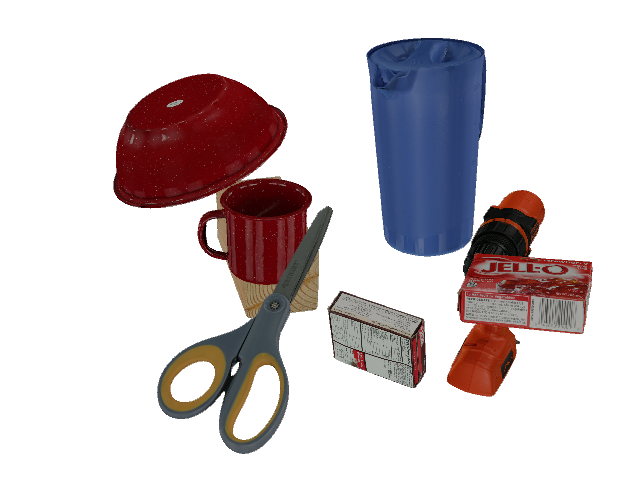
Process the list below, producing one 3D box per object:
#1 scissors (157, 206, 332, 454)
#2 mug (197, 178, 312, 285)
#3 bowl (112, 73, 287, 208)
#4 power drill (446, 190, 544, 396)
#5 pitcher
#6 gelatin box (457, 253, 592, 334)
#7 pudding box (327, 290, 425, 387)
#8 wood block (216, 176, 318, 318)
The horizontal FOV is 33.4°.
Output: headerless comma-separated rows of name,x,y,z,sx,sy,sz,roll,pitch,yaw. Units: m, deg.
scissors,-0.051,0.052,0.731,0.096,0.201,0.016,3,-38,9
mug,-0.067,-0.007,1.092,0.117,0.081,0.093,-4,29,-9
bowl,-0.112,-0.095,0.907,0.162,0.055,0.162,-16,32,10
power drill,0.173,0.059,1.067,0.057,0.188,0.184,18,29,19
pitcher,0.132,-0.113,1.260,0.149,0.243,0.145,-4,25,-1
gelatin box,0.149,0.036,0.774,0.089,0.030,0.073,5,21,16
pudding box,0.067,0.116,1.249,0.114,0.090,0.039,16,46,24
wood block,-0.070,0.004,1.346,0.090,0.090,0.206,-6,28,-13
